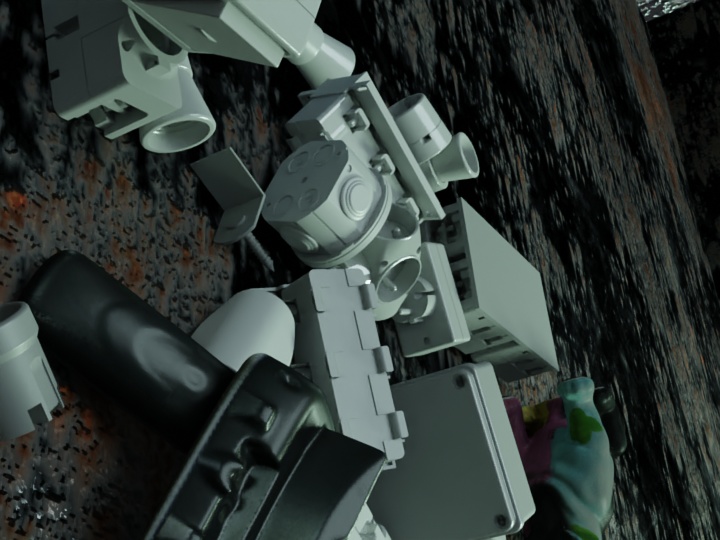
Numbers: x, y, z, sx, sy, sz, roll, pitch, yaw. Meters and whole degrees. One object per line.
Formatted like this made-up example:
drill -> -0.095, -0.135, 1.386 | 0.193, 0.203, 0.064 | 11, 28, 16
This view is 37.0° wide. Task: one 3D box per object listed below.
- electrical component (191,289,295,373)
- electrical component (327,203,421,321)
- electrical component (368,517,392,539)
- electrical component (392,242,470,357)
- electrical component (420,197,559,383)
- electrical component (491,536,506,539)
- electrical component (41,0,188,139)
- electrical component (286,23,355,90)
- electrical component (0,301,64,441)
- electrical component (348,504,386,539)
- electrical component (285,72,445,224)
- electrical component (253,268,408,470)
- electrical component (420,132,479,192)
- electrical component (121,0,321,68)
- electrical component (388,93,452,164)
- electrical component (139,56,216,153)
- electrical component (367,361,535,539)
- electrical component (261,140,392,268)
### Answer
electrical component -> -0.060, 0.063, 0.606 | 0.079, 0.043, 0.077 | 62, 25, -19
electrical component -> 0.000, 0.000, 0.758 | 0.079, 0.077, 0.044 | -22, 51, -33
electrical component -> -0.002, 0.168, 0.655 | 0.078, 0.040, 0.040 | 62, 25, -18
electrical component -> 0.043, 0.024, 0.852 | 0.076, 0.047, 0.083 | 3, 70, -65
electrical component -> 0.112, 0.026, 0.981 | 0.186, 0.060, 0.105 | 36, 42, -53
electrical component -> 0.063, 0.155, 0.793 | 0.100, 0.048, 0.099 | 38, 40, -51
electrical component -> -0.131, -0.126, 0.579 | 0.050, 0.056, 0.089 | 22, 53, -60
electrical component -> -0.040, -0.171, 0.830 | 0.065, 0.044, 0.044 | 35, 41, -46
electrical component -> -0.147, 0.042, 0.442 | 0.040, 0.040, 0.046 | -54, 128, -62
electrical component -> -0.022, 0.162, 0.599 | 0.095, 0.054, 0.059 | 63, 25, -16
electrical component -> 0.001, -0.078, 0.809 | 0.063, 0.079, 0.121 | -48, 120, -30
electrical component -> -0.017, 0.064, 0.657 | 0.079, 0.063, 0.121 | -2, 72, -35
electrical component -> 0.078, -0.099, 1.009 | 0.045, 0.055, 0.045 | 46, 34, -44
electrical component -> -0.074, -0.143, 0.543 | 0.062, 0.096, 0.061 | 33, 71, -55
electrical component -> 0.047, -0.126, 0.967 | 0.047, 0.055, 0.055 | 57, 27, -20
electrical component -> -0.113, -0.106, 0.624 | 0.044, 0.044, 0.065 | 15, 55, -62
electrical component -> 0.046, 0.125, 0.706 | 0.056, 0.109, 0.108 | 1, 71, -68
electrical component -> -0.023, -0.046, 0.724 | 0.051, 0.080, 0.080 | 44, 35, -37
